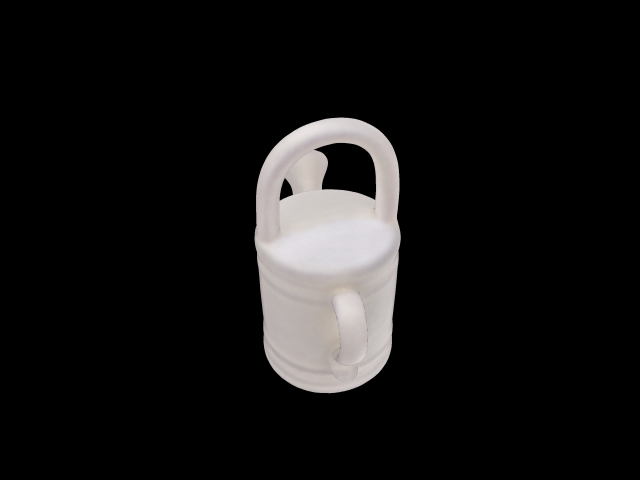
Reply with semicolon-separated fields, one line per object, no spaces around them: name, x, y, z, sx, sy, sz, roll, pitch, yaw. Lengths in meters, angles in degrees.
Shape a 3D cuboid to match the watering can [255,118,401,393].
watering can;0.001;0.002;0.400;0.101;0.194;0.172;-23;43;-26
